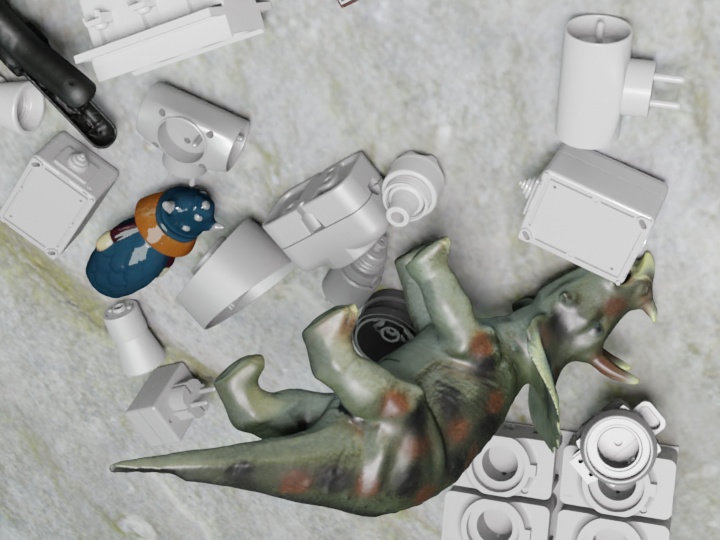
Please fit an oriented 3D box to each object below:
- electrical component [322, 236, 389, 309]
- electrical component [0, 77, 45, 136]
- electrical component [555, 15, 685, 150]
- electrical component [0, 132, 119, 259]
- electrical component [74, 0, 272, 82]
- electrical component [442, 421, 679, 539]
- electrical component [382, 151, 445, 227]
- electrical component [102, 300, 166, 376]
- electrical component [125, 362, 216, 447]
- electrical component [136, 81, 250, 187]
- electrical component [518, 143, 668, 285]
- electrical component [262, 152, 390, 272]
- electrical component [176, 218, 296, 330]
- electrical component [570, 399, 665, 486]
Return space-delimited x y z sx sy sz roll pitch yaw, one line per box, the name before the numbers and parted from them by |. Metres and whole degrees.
electrical component | 0.000 0.000 0.871 0.040 0.040 0.078 33 133 -5
electrical component | -0.294 -0.136 0.880 0.055 0.045 0.045 12 130 14
electrical component | 0.170 -0.120 0.700 0.079 0.044 0.077 10 130 15
electrical component | -0.251 -0.069 0.910 0.062 0.061 0.096 37 124 -9
electrical component | -0.136 -0.181 0.764 0.121 0.079 0.063 -11 100 29
electrical component | 0.168 0.194 0.914 0.186 0.060 0.105 6 95 18
electrical component | 0.036 -0.056 0.796 0.043 0.062 0.043 12 131 14
electrical component | -0.215 0.061 1.011 0.044 0.044 0.065 -4 121 25
electrical component | -0.170 0.125 1.027 0.077 0.065 0.047 -15 120 31
electrical component | -0.134 -0.099 0.844 0.077 0.044 0.079 25 133 2
electrical component | 0.159 -0.046 0.759 0.096 0.061 0.061 26 131 11
electrical component | -0.020 -0.041 0.837 0.095 0.053 0.059 -25 114 36
electrical component | -0.101 0.006 0.884 0.064 0.099 0.099 42 131 -4
electrical component | 0.201 0.135 0.835 0.078 0.057 0.058 -40 81 10
